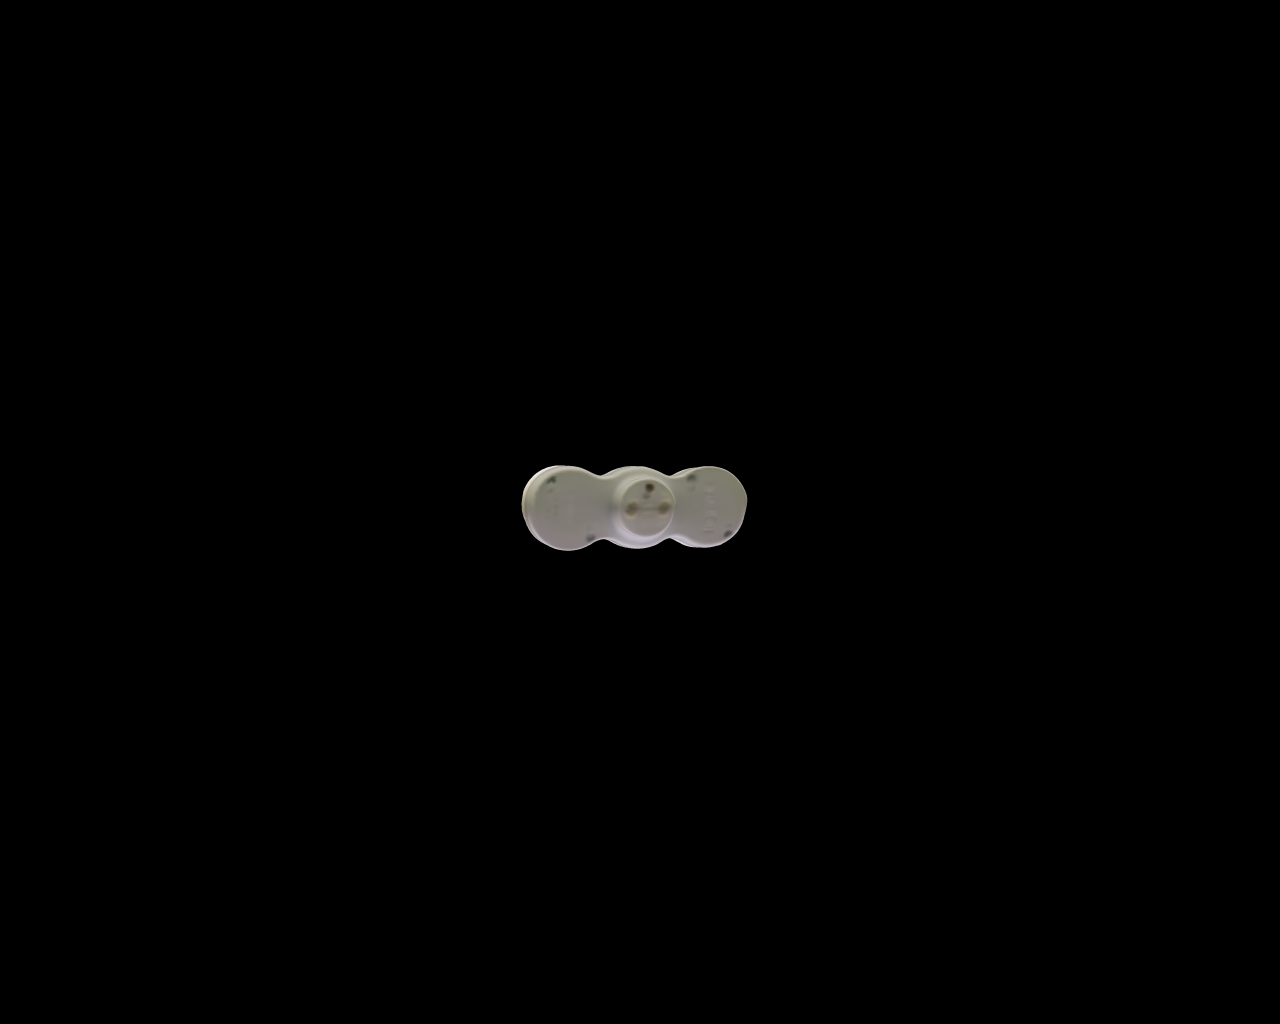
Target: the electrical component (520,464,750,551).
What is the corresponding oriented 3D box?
[{"bbox_3d":[0.001,-0.003,0.650,0.138,0.052,0.073,0,0,-13],"label":"electrical component"}]
